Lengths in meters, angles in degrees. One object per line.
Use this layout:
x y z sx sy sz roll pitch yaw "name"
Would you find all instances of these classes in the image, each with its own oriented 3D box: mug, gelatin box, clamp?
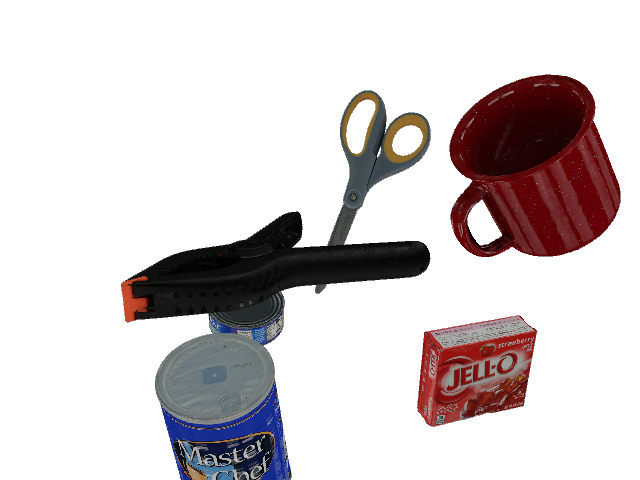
0.131 -0.036 0.674 0.093 0.117 0.081 33 -17 51 "mug"
0.122 0.103 0.842 0.089 0.073 0.030 -8 30 -21 "gelatin box"
-0.038 0.020 0.751 0.209 0.036 0.165 -17 19 -41 "clamp"

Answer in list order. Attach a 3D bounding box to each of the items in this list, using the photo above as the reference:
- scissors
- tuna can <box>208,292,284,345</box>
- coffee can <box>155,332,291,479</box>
0.052 -0.045 1.008 0.096 0.202 0.016 4 -13 8 "scissors"
-0.083 0.081 1.188 0.086 0.034 0.086 1 36 -1 "tuna can"
-0.084 0.167 0.948 0.103 0.140 0.103 -4 39 3 "coffee can"
